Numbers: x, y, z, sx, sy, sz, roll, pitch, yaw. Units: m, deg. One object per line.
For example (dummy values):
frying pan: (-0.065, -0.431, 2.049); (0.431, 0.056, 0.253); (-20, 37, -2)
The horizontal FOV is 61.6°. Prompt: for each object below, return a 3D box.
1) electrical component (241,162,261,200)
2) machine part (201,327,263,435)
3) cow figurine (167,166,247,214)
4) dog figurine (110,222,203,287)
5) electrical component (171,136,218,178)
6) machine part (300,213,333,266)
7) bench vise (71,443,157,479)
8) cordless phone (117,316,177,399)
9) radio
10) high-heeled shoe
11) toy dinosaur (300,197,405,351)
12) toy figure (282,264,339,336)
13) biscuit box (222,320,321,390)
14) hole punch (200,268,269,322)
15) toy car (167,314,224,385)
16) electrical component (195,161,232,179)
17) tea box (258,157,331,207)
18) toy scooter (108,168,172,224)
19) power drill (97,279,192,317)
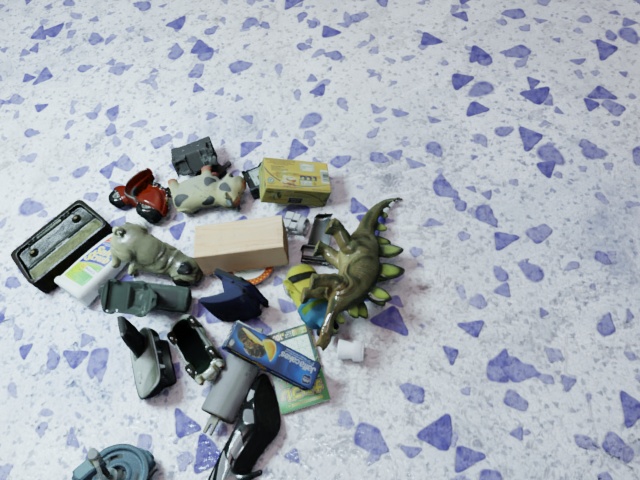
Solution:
electrical component: (-0.149, -0.142, 1.399); (0.075, 0.047, 0.119); (-29, 62, -9)
machine part: (-0.180, 0.296, 1.141); (0.079, 0.079, 0.243); (19, 64, 17)
cow figurine: (-0.283, -0.119, 1.378); (0.195, 0.085, 0.127); (-17, 72, 5)
dog figurine: (-0.379, 0.033, 1.265); (0.191, 0.172, 0.121); (11, 74, 21)
electrical component: (-0.337, -0.226, 1.435); (0.115, 0.058, 0.134); (-20, 28, -7)
machine part: (-0.003, -0.004, 1.310); (0.084, 0.039, 0.139); (5, 63, 16)
bench vise: (-0.412, 0.461, 0.997); (0.224, 0.240, 0.129); (-33, 57, -29)
cordless phone: (-0.378, 0.243, 1.134); (0.089, 0.184, 0.147); (-18, 60, -8)
radio: (-0.647, 0.012, 1.359); (0.131, 0.073, 0.229); (39, 71, 24)
high-heeled shoe: (-0.163, 0.403, 1.102); (0.145, 0.086, 0.249); (-29, 36, 26)
toy dinosaur: (0.086, 0.045, 1.209); (0.198, 0.105, 0.471); (26, 55, -8)
toy figure: (-0.017, 0.135, 1.211); (0.089, 0.082, 0.180); (-26, 56, -19)
biscuit box: (-0.099, 0.240, 1.110); (0.203, 0.063, 0.059); (28, 66, -7)
hole punch: (-0.193, 0.134, 1.207); (0.116, 0.142, 0.092); (13, 61, 29)
toy car: (-0.272, 0.235, 1.173); (0.073, 0.056, 0.202); (-40, 45, -8)
electrical component: (-0.288, -0.190, 1.458); (0.094, 0.021, 0.063); (-42, 64, -15)
tea box: (-0.064, -0.144, 1.346); (0.170, 0.068, 0.098); (4, 58, -16)
toy scooter: (-0.458, -0.126, 1.415); (0.184, 0.075, 0.135); (21, 65, 23)
power drill: (-0.415, 0.127, 1.199); (0.232, 0.207, 0.086); (7, 80, -1)
